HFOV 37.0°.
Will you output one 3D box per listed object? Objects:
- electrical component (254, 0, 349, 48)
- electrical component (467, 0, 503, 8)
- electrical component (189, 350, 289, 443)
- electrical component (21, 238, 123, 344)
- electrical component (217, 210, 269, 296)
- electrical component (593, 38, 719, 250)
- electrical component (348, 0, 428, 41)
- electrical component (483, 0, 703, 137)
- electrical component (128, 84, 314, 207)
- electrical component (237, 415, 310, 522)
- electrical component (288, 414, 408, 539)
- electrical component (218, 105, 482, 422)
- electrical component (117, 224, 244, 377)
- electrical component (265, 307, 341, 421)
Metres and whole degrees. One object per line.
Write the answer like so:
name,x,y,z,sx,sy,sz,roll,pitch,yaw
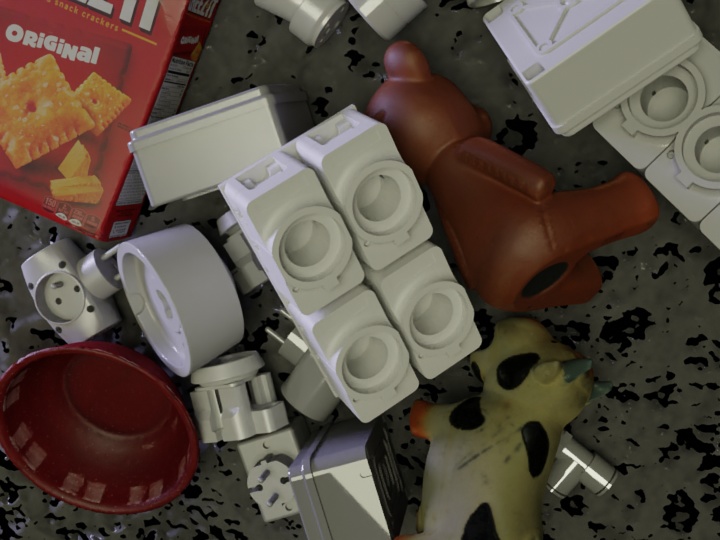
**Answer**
electrical component,-0.042,-0.194,0.779,0.055,0.045,0.045,39,103,3
electrical component,0.086,-0.223,0.753,0.044,0.044,0.065,-19,89,12
electrical component,-0.097,0.095,0.819,0.078,0.058,0.057,-11,95,33
electrical component,-0.211,0.009,0.838,0.079,0.044,0.077,-32,91,13
electrical component,-0.070,-0.025,0.800,0.078,0.058,0.057,-32,90,25
electrical component,0.240,-0.075,0.711,0.089,0.062,0.150,-46,69,13
electrical component,0.002,-0.238,0.760,0.074,0.052,0.138,-41,88,13
electrical component,0.150,-0.159,0.711,0.109,0.108,0.056,-34,126,13
electrical component,-0.093,-0.090,0.770,0.109,0.108,0.056,-17,97,12
electrical component,-0.062,0.156,0.813,0.047,0.077,0.065,-19,94,12
electrical component,-0.007,0.157,0.785,0.057,0.113,0.078,-16,94,9
electrical component,0.000,0.000,0.724,0.105,0.060,0.186,-33,119,-11
electrical component,-0.127,0.018,0.796,0.060,0.108,0.108,-27,93,-26
electrical component,-0.035,0.060,0.811,0.079,0.044,0.077,37,102,4
